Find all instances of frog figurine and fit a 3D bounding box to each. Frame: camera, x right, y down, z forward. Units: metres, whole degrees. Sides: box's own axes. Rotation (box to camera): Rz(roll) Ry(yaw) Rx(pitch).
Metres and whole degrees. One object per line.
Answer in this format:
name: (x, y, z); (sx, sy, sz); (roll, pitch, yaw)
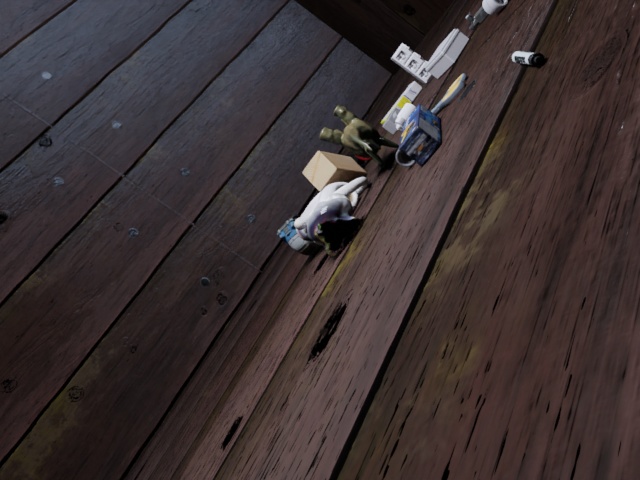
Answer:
frog figurine: (0.029, -0.051, 1.233); (0.162, 0.122, 0.135); (-97, 22, -64)

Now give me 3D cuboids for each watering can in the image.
watering can: (0.004, -0.071, 1.407); (0.353, 0.104, 0.220); (-35, -8, -43)
